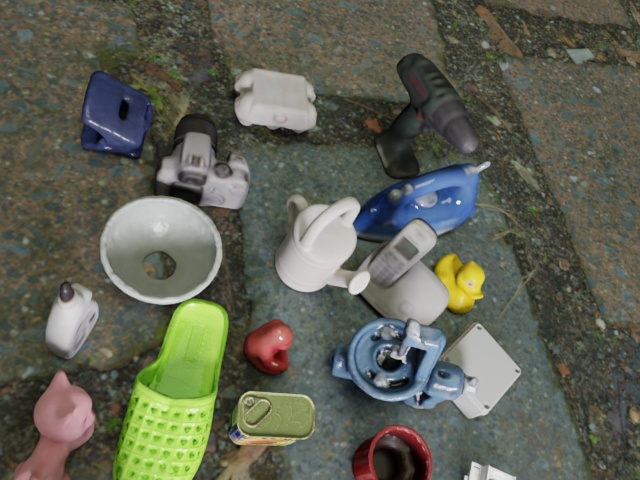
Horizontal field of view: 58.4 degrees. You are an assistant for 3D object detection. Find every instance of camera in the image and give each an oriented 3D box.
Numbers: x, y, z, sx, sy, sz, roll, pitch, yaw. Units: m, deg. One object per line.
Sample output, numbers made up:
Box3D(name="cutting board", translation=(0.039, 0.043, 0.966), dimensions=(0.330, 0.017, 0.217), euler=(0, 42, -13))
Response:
Box3D(name="camera", translation=(-0.182, -0.133, 0.909), dimensions=(0.143, 0.100, 0.137), euler=(8, 61, -17))

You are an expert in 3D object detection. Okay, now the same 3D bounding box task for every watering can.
Box3D(name="watering can", translation=(0.010, 0.002, 0.855), dimensions=(0.173, 0.194, 0.101), euler=(37, 57, 1))

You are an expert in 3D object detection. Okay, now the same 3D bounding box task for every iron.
Box3D(name="iron", translation=(0.173, -0.074, 0.988), dimensions=(0.259, 0.141, 0.118), euler=(-17, 71, -27))

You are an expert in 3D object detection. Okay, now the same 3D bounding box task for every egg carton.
Box3D(name="egg carton", translation=(-0.079, -0.247, 1.026), dimensions=(0.150, 0.069, 0.107), euler=(3, 63, -19))

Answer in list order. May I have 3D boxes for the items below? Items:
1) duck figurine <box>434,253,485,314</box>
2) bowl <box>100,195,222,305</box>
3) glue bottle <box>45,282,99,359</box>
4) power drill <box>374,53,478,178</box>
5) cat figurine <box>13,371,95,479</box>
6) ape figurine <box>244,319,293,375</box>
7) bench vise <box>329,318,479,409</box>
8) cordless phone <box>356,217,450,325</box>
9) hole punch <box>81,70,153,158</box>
Box3D(name="duck figurine", translation=(0.244, 0.065, 0.975), dimensions=(0.078, 0.086, 0.104), euler=(-7, 66, -23))
Box3D(name="bowl", translation=(-0.228, 0.024, 0.824), dimensions=(0.168, 0.074, 0.167), euler=(9, 61, -16))
Box3D(name="glue bottle", translation=(-0.306, 0.088, 0.703), dimensions=(0.037, 0.173, 0.078), euler=(28, 57, -5))
Box3D(name="power drill", translation=(0.181, -0.203, 1.018), dimensions=(0.076, 0.208, 0.229), euler=(-10, 67, -24))
Box3D(name="cat figurine", translation=(-0.305, 0.225, 0.664), dimensions=(0.067, 0.117, 0.128), euler=(20, 58, -10))
Box3D(name="ape figurine", translation=(-0.065, 0.145, 0.812), dimensions=(0.076, 0.092, 0.078), euler=(22, 58, -9))
Box3D(name="bench vise", translation=(0.138, 0.161, 0.805), dimensions=(0.208, 0.219, 0.121), euler=(3, 63, -19))
Box3D(name="cordless phone", translation=(0.146, 0.054, 0.885), dimensions=(0.147, 0.185, 0.094), euler=(41, 57, 4))
Box3D(name="hole punch", translation=(-0.316, -0.198, 0.898), dimensions=(0.101, 0.091, 0.108), euler=(9, 61, -16))
